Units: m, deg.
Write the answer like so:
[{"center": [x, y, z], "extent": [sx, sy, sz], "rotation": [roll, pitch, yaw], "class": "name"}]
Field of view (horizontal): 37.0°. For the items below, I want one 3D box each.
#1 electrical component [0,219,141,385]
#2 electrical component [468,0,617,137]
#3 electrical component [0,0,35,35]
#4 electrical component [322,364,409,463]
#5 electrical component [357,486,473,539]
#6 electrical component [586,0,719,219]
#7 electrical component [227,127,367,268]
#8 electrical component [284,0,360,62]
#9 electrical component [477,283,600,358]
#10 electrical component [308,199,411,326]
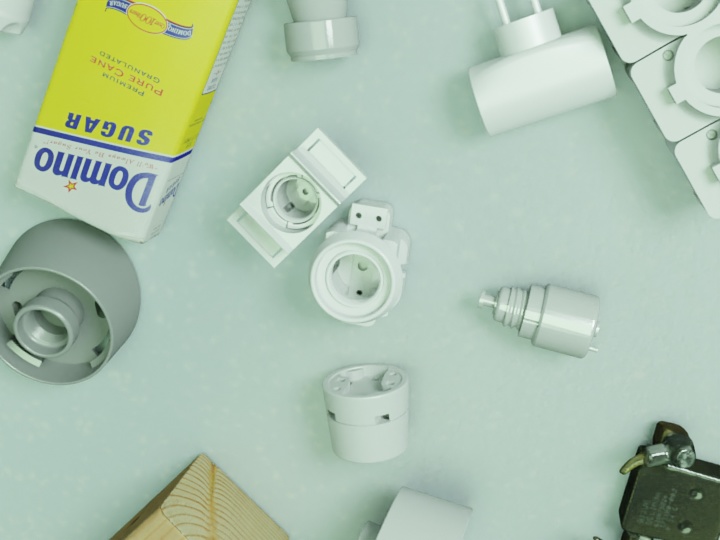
[{"center": [-0.199, 0.024, 0.715], "extent": [0.099, 0.064, 0.099], "rotation": [4, 119, 7], "class": "electrical component"}, {"center": [0.100, -0.127, 0.625], "extent": [0.077, 0.043, 0.079], "rotation": [-17, 100, 13], "class": "electrical component"}, {"center": [-0.221, -0.181, 0.665], "extent": [0.043, 0.043, 0.062], "rotation": [23, 105, 3], "class": "electrical component"}, {"center": [0.005, 0.092, 0.692], "extent": [0.055, 0.055, 0.047], "rotation": [-2, 107, 10], "class": "electrical component"}, {"center": [0.024, 0.191, 0.688], "extent": [0.060, 0.108, 0.108], "rotation": [22, 107, 9], "class": "electrical component"}, {"center": [0.200, -0.116, 0.602], "extent": [0.089, 0.061, 0.150], "rotation": [-29, 98, 15], "class": "electrical component"}, {"center": [-0.036, -0.046, 0.658], "extent": [0.081, 0.064, 0.042], "rotation": [-43, 92, 16], "class": "electrical component"}, {"center": [-0.024, -0.154, 0.638], "extent": [0.045, 0.045, 0.055], "rotation": [-3, 104, 10], "class": "electrical component"}, {"center": [0.112, 0.028, 0.664], "extent": [0.078, 0.040, 0.040], "rotation": [15, 106, 6], "class": "electrical component"}, {"center": [0.000, 0.000, 0.667], "extent": [0.058, 0.057, 0.078], "rotation": [10, 105, 7], "class": "electrical component"}]
